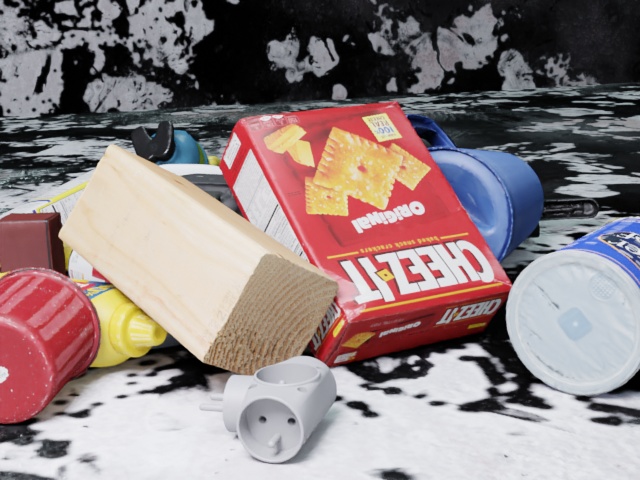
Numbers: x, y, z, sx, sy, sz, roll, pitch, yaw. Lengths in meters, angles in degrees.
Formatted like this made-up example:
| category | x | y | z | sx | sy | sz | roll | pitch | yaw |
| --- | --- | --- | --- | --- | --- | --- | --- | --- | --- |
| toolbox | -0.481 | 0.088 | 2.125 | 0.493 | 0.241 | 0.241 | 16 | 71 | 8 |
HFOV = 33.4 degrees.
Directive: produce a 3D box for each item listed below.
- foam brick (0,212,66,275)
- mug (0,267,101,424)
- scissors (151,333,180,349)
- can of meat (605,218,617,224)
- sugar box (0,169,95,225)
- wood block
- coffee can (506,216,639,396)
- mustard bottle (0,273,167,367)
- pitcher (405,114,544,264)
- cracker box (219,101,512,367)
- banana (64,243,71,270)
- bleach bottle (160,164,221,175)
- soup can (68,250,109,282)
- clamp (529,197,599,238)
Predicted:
| category | x | y | z | sx | sy | sz | roll | pitch | yaw |
| --- | --- | --- | --- | --- | --- | --- | --- | --- | --- |
| foam brick | -0.284 | 0.014 | 1.056 | 0.051 | 0.078 | 0.053 | -2 | 11 | 1 |
| mug | -0.220 | 0.070 | 0.744 | 0.117 | 0.093 | 0.081 | 26 | 19 | -1 |
| scissors | -0.086 | 0.068 | 0.923 | 0.201 | 0.016 | 0.096 | -7 | 13 | -25 |
| can of meat | 0.325 | 0.015 | 1.014 | 0.102 | 0.057 | 0.084 | -2 | 15 | 2 |
| sugar box | -0.298 | -0.036 | 1.230 | 0.176 | 0.048 | 0.094 | -33 | 17 | -29 |
| wood block | -0.096 | 0.015 | 0.810 | 0.206 | 0.090 | 0.090 | 33 | 5 | 42 |
| coffee can | 0.213 | 0.045 | 0.787 | 0.103 | 0.103 | 0.140 | 7 | 15 | 33 |
| mustard bottle | -0.197 | 0.064 | 0.841 | 0.192 | 0.058 | 0.096 | 4 | 20 | 35 |
| pitcher | 0.147 | -0.041 | 1.076 | 0.145 | 0.149 | 0.242 | 17 | 12 | 19 |
| cracker box | 0.035 | -0.014 | 0.878 | 0.163 | 0.072 | 0.214 | -9 | 55 | -30 |
| banana | -0.263 | 0.008 | 1.128 | 0.198 | 0.037 | 0.069 | -6 | -26 | 8 |
| bleach bottle | -0.177 | -0.031 | 1.183 | 0.102 | 0.068 | 0.251 | -2 | -5 | -25 |
| soup can | -0.181 | 0.031 | 0.988 | 0.068 | 0.068 | 0.102 | -12 | 15 | -37 |
| clamp | 0.246 | -0.035 | 1.288 | 0.120 | 0.039 | 0.172 | -8 | 14 | -29 |
